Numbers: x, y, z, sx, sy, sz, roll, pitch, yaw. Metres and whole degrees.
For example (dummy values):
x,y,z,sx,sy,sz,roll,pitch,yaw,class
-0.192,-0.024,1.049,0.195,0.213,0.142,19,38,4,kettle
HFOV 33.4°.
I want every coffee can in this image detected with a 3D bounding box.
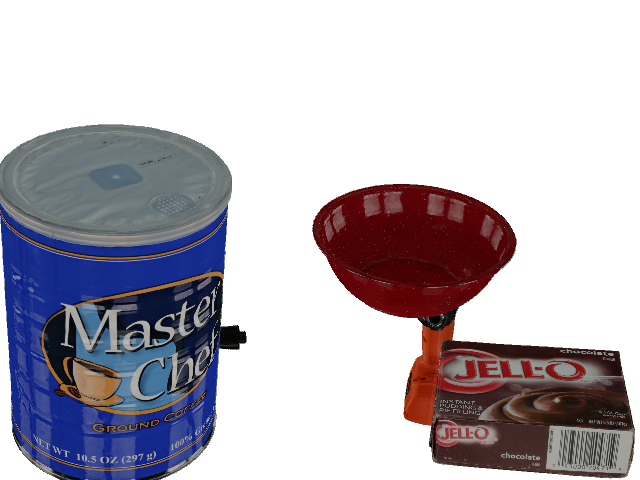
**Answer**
x,y,z,sx,sy,sz,roll,pitch,yaw,class
-0.097,0.030,0.505,0.102,0.140,0.103,5,31,-3,coffee can

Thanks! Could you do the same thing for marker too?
x,y,z,sx,sy,sz,roll,pitch,yaw,class
-0.118,0.076,0.822,0.121,0.020,0.020,-1,0,0,marker

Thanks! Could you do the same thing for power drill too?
x,y,z,sx,sy,sz,roll,pitch,yaw,class
0.124,0.099,1.128,0.057,0.188,0.184,8,26,10,power drill

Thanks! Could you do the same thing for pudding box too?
x,y,z,sx,sy,sz,roll,pitch,yaw,class
0.125,0.098,0.636,0.113,0.039,0.090,5,25,8,pudding box

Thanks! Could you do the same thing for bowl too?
x,y,z,sx,sy,sz,roll,pitch,yaw,class
0.073,0.015,0.859,0.162,0.055,0.162,2,31,-1,bowl
